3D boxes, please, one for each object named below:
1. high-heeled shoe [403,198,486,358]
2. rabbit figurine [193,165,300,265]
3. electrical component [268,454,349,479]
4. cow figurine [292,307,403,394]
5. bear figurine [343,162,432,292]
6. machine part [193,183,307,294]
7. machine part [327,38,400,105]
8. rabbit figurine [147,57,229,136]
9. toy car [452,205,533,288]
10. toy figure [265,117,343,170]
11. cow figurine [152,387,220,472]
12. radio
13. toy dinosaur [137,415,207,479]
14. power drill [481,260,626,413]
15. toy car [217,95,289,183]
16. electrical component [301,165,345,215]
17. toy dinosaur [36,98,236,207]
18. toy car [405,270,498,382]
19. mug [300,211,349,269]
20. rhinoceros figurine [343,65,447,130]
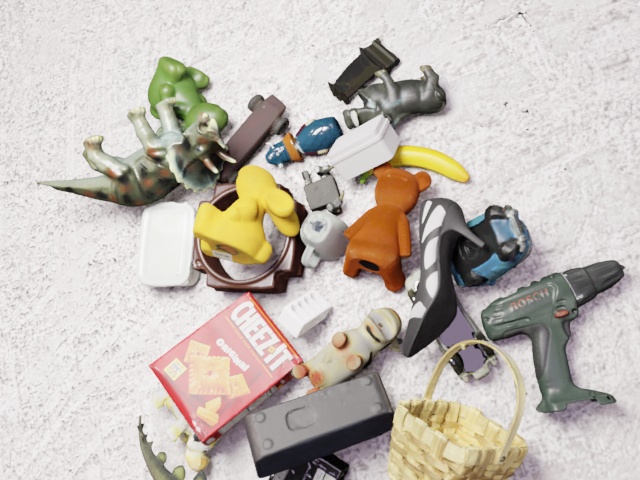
[{"bbox_3d":[0.164,0.053,0.865,0.145,0.086,0.248,41,104,45],"label":"high-heeled shoe"},{"bbox_3d":[-0.117,-0.052,0.906,0.163,0.121,0.173,9,62,14],"label":"rabbit figurine"},{"bbox_3d":[-0.014,0.408,0.894,0.134,0.058,0.115,28,89,19],"label":"electrical component"},{"bbox_3d":[0.060,0.186,0.900,0.195,0.127,0.085,-44,69,18],"label":"cow figurine"},{"bbox_3d":[0.116,-0.030,0.938,0.120,0.131,0.196,15,64,16],"label":"bear figurine"},{"bbox_3d":[-0.130,-0.003,1.000,0.201,0.087,0.201,1,80,15],"label":"machine part"},{"bbox_3d":[0.082,-0.322,1.036,0.139,0.039,0.084,-40,76,2],"label":"machine part"},{"bbox_3d":[-0.266,-0.259,1.074,0.170,0.121,0.159,40,97,19],"label":"rabbit figurine"},{"bbox_3d":[0.285,0.008,0.871,0.103,0.161,0.109,0,63,-29],"label":"toy car"},{"bbox_3d":[-0.033,-0.183,1.028,0.154,0.057,0.064,-22,67,14],"label":"toy figure"},{"bbox_3d":[-0.225,0.322,0.967,0.098,0.068,0.167,-33,73,0],"label":"cow figurine"},{"bbox_3d":[-0.001,0.288,0.839,0.230,0.131,0.073,-17,57,-10],"label":"radio"},{"bbox_3d":[-0.162,0.490,0.873,0.472,0.105,0.198,37,101,11],"label":"toy dinosaur"},{"bbox_3d":[0.383,0.153,0.831,0.232,0.086,0.207,-17,78,13],"label":"power drill"},{"bbox_3d":[-0.143,-0.196,1.061,0.089,0.053,0.202,42,95,14],"label":"toy car"},{"bbox_3d":[0.008,-0.093,1.002,0.078,0.045,0.102,-14,75,11],"label":"electrical component"},{"bbox_3d":[-0.333,-0.133,1.016,0.405,0.131,0.192,-27,97,19],"label":"toy dinosaur"},{"bbox_3d":[0.215,0.137,0.892,0.073,0.056,0.202,-31,74,3],"label":"toy car"},{"bbox_3d":[-0.002,-0.003,0.953,0.081,0.107,0.109,35,87,20],"label":"mug"},{"bbox_3d":[0.136,-0.253,0.993,0.190,0.073,0.112,-11,86,11],"label":"rhinoceros figurine"}]
